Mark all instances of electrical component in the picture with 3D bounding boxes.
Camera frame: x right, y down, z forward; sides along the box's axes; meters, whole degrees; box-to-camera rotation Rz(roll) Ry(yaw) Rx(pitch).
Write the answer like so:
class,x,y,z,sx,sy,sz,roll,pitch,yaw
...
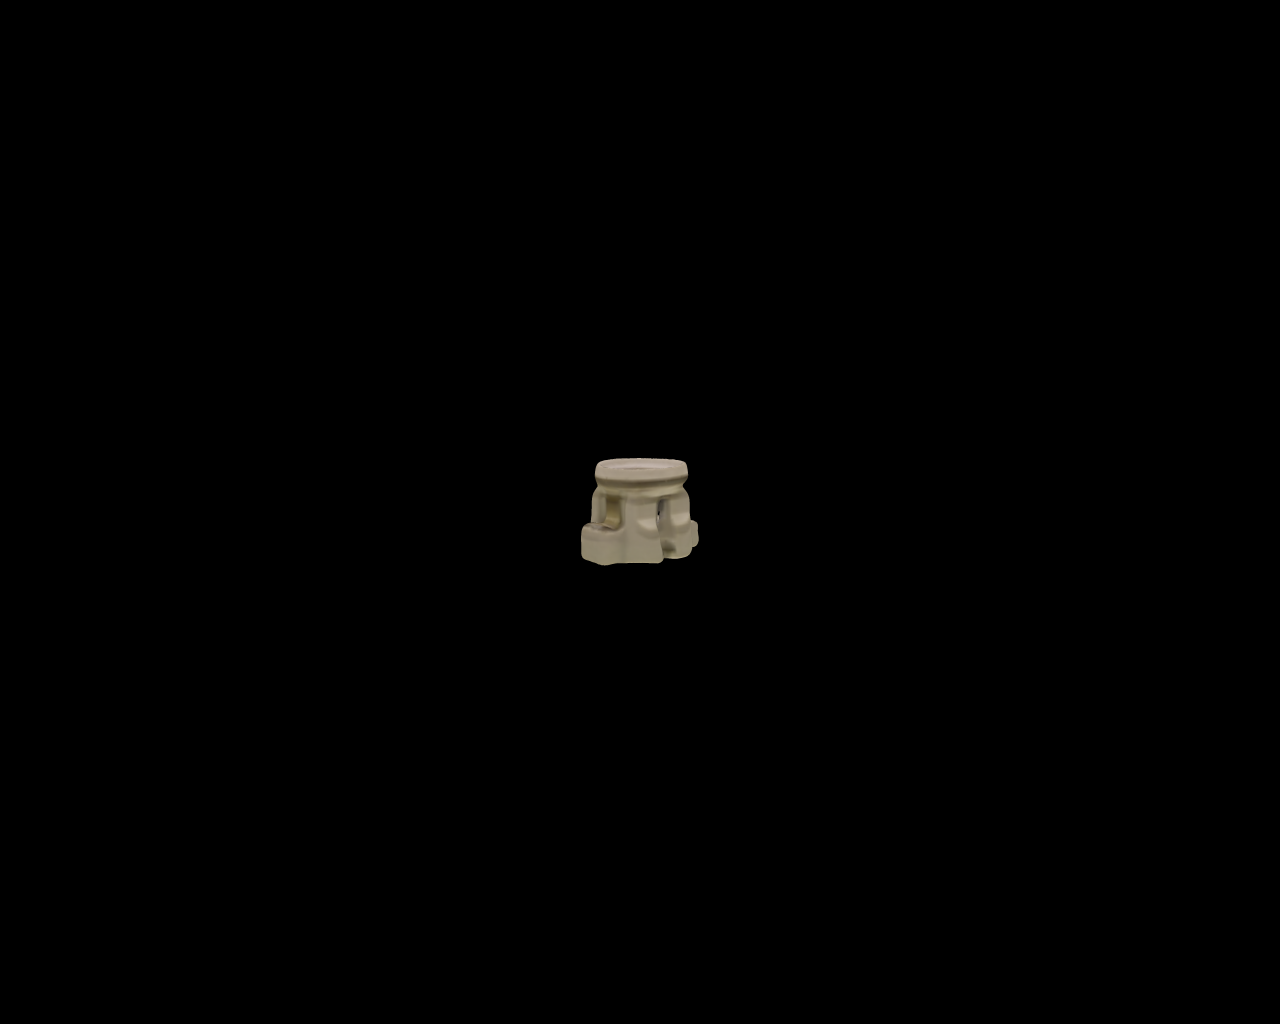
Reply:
class,x,y,z,sx,sy,sz,roll,pitch,yaw
electrical component,0.001,-0.003,0.650,0.078,0.057,0.058,-8,13,-39
